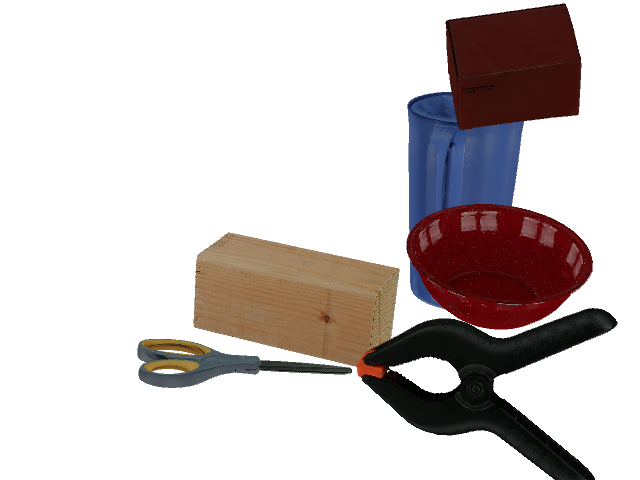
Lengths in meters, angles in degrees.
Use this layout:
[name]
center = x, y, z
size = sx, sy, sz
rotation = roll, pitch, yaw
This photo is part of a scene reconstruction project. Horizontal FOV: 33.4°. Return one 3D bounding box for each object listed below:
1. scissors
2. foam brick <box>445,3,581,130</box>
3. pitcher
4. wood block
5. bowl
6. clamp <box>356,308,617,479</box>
[scissors]
center = -0.078, 0.120, 0.980
size = 0.202, 0.016, 0.096
rotation = 8, 17, 11
[foam brick]
center = 0.121, -0.110, 0.675
size = 0.078, 0.051, 0.053
rotation = -6, -35, 5
[pitcher]
center = 0.159, -0.043, 1.241
size = 0.149, 0.243, 0.145
rotation = -8, 24, -20
[wood block]
center = -0.028, 0.064, 1.181
size = 0.206, 0.091, 0.090
rotation = 12, 22, 17
[bowl]
center = 0.154, 0.030, 0.943
size = 0.162, 0.055, 0.162
rotation = 1, 33, -1
[clamp]
center = 0.111, 0.105, 0.714
size = 0.172, 0.120, 0.039
rotation = -1, 0, 16
